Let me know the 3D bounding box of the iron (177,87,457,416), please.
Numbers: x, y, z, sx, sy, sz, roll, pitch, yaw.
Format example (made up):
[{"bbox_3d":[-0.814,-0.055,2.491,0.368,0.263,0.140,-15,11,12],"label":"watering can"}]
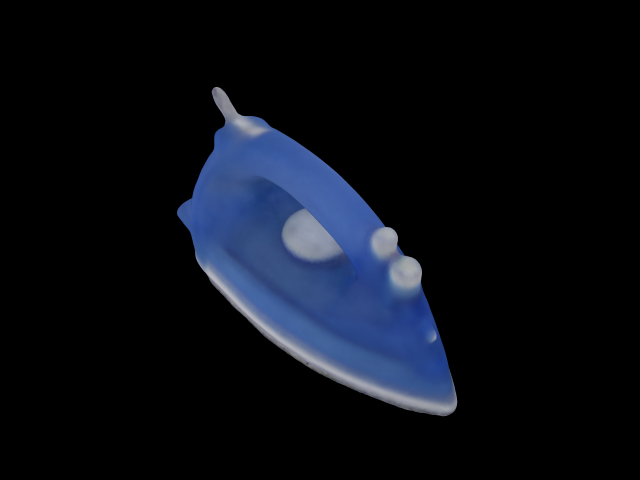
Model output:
[{"bbox_3d":[0.004,0.001,0.400,0.119,0.141,0.257,-36,58,-27],"label":"iron"}]
